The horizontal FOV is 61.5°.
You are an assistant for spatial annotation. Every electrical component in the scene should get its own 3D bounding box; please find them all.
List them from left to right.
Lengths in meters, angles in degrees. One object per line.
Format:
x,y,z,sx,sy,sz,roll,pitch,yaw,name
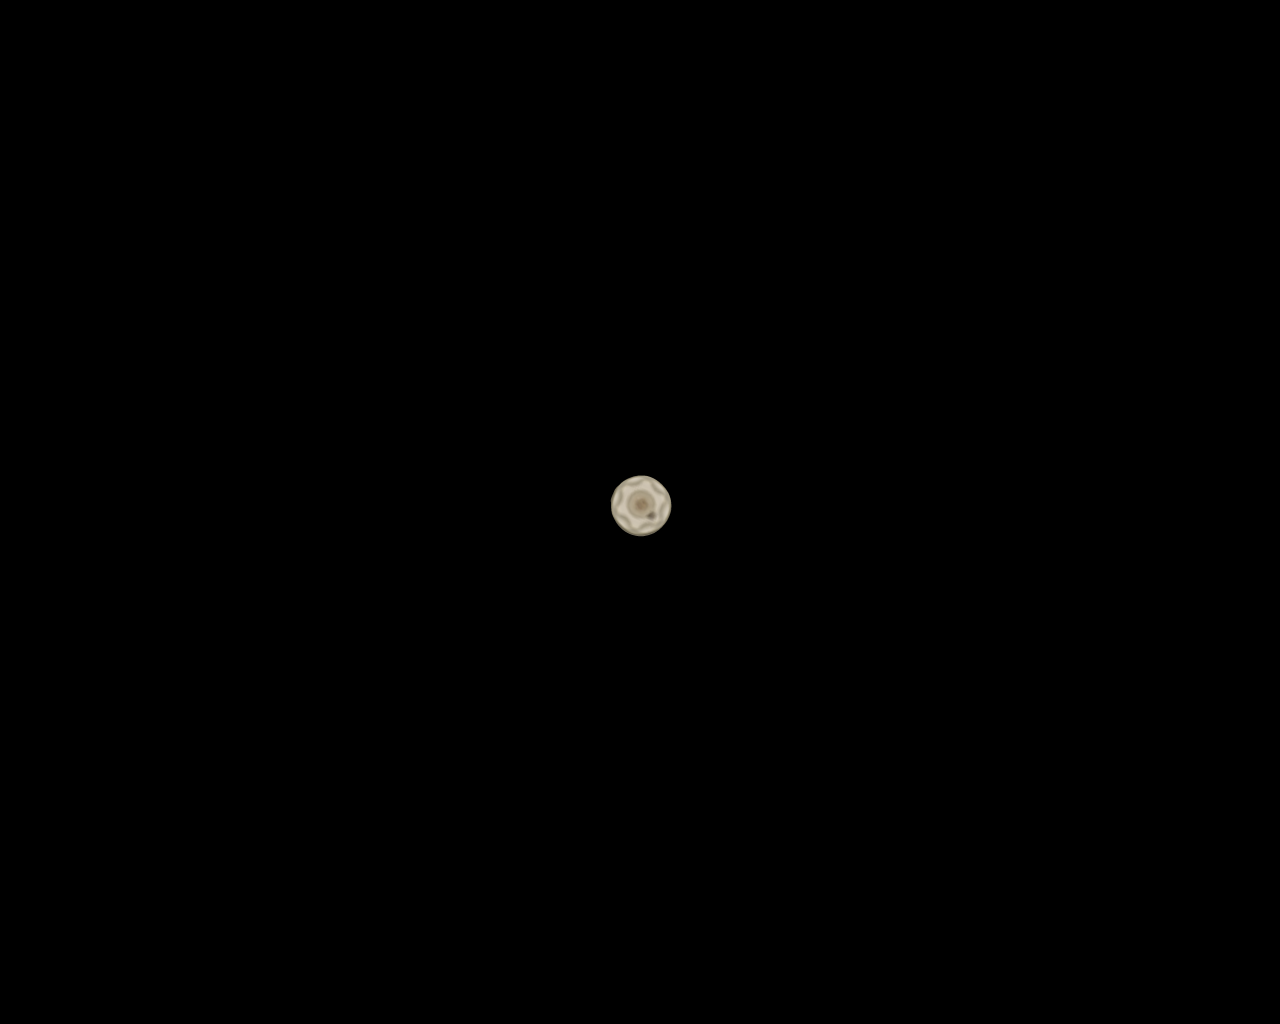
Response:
0.001,-0.003,0.650,0.035,0.035,0.061,0,-4,0,electrical component
